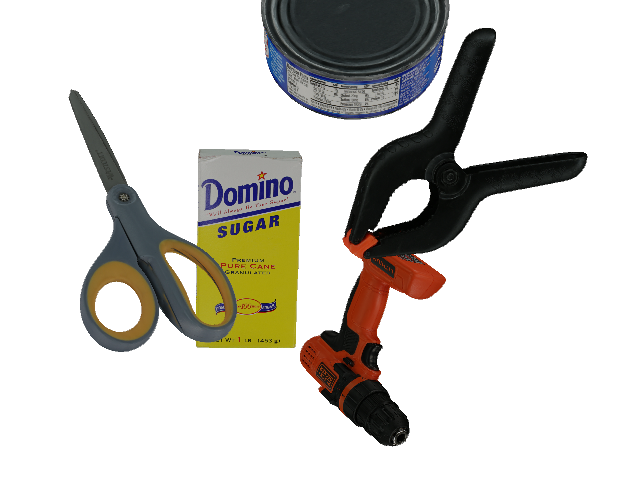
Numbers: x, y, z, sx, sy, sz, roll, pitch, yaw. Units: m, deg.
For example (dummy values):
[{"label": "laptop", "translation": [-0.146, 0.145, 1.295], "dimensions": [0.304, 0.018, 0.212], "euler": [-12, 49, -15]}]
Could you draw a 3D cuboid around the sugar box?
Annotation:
[{"label": "sugar box", "translation": [-0.066, 0.008, 0.960], "dimensions": [0.093, 0.176, 0.048], "euler": [0, 14, -6]}]

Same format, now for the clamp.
[{"label": "clamp", "translation": [0.093, -0.042, 0.714], "dimensions": [0.120, 0.171, 0.039], "euler": [42, 6, -7]}]

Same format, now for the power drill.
[{"label": "power drill", "translation": [0.062, 0.105, 1.152], "dimensions": [0.057, 0.188, 0.185], "euler": [13, 17, -40]}]

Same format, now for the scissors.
[{"label": "scissors", "translation": [-0.129, -0.010, 0.632], "dimensions": [0.096, 0.202, 0.016], "euler": [-29, -25, -34]}]

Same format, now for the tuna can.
[{"label": "tuna can", "translation": [0.016, -0.099, 0.496], "dimensions": [0.086, 0.086, 0.034], "euler": [0, -30, 1]}]
